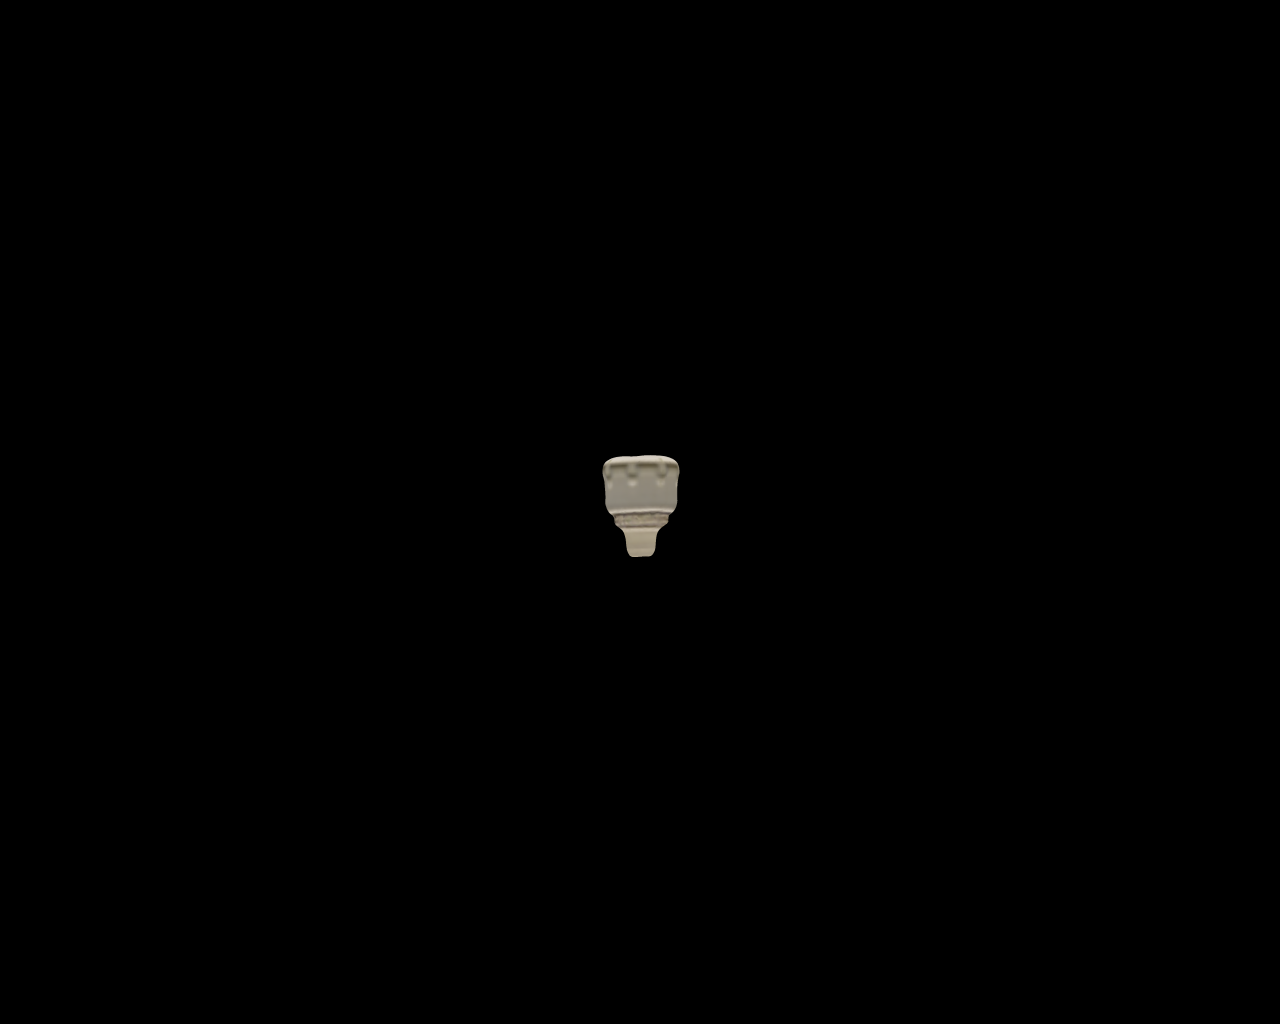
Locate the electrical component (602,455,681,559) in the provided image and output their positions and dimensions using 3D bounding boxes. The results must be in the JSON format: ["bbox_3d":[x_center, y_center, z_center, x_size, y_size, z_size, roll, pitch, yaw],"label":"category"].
[{"bbox_3d":[0.001,-0.003,0.650,0.048,0.062,0.048,0,-2,0],"label":"electrical component"}]
